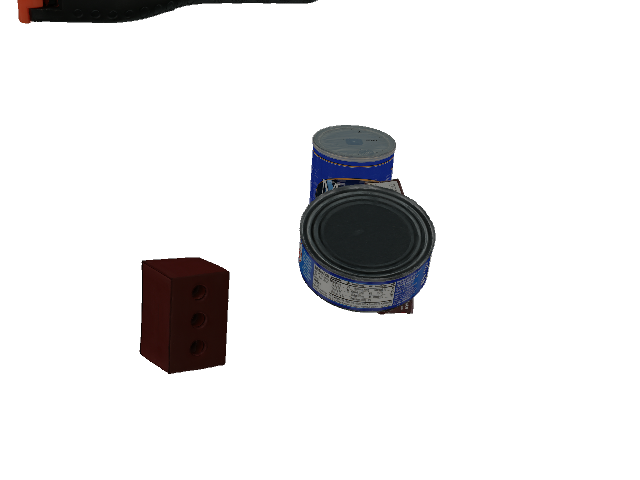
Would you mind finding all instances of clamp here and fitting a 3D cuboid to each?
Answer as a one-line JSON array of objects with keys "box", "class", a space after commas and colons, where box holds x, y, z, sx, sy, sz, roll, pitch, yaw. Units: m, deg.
[{"box": [-0.094, -0.154, 0.613, 0.171, 0.039, 0.120, -10, 24, -24], "class": "clamp"}]

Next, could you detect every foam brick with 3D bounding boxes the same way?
[{"box": [-0.106, 0.056, 0.831, 0.052, 0.078, 0.051, -6, 15, -34], "class": "foam brick"}]

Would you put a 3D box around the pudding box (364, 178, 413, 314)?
[{"box": [0.065, 0.004, 1.013, 0.039, 0.090, 0.113, -2, 28, -6], "class": "pudding box"}]

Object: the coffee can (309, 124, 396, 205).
[{"box": [0.037, -0.061, 1.335, 0.103, 0.140, 0.103, 3, 28, -2], "class": "coffee can"}]

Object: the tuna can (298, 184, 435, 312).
[{"box": [0.029, 0.005, 0.680, 0.086, 0.034, 0.086, 2, 45, -2], "class": "tuna can"}]
